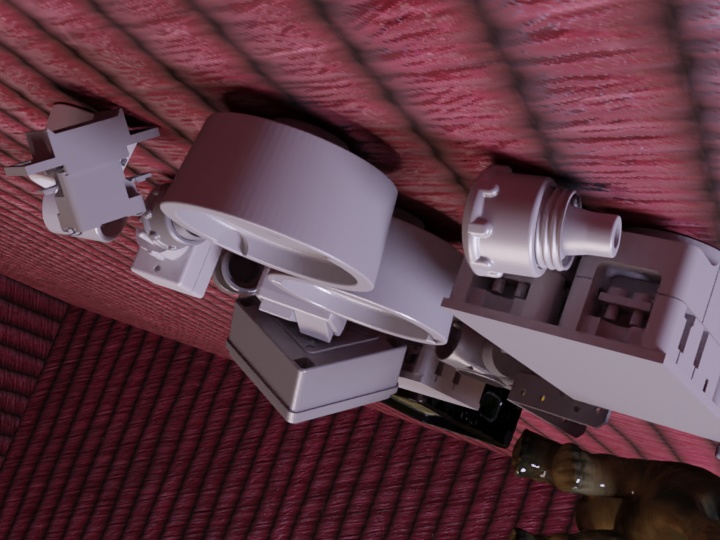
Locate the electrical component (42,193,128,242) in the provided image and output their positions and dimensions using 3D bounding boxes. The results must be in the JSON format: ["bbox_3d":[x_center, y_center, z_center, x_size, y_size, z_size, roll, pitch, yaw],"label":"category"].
[{"bbox_3d":[-0.213,-0.051,0.842,0.047,0.055,0.055,14,169,16],"label":"electrical component"}]

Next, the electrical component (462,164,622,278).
[{"bbox_3d":[0.076,-0.018,0.449,0.062,0.048,0.048,9,167,24],"label":"electrical component"}]

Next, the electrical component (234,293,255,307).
[{"bbox_3d":[-0.070,0.038,1.037,0.095,0.053,0.059,15,169,29],"label":"electrical component"}]

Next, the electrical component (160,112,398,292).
[{"bbox_3d":[-0.034,-0.037,0.514,0.108,0.060,0.108,20,171,3],"label":"electrical component"}]

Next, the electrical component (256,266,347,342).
[{"bbox_3d":[-0.039,0.013,0.811,0.062,0.061,0.096,19,170,7],"label":"electrical component"}]

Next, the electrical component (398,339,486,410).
[{"bbox_3d":[0.035,0.069,0.966,0.150,0.061,0.089,11,167,44],"label":"electrical component"}]

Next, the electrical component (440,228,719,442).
[{"bbox_3d":[0.134,0.029,0.538,0.105,0.060,0.186,14,169,34],"label":"electrical component"}]

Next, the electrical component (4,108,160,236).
[{"bbox_3d":[-0.156,-0.056,0.619,0.081,0.063,0.042,-22,-165,-30],"label":"electrical component"}]

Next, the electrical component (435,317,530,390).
[{"bbox_3d":[0.110,0.065,0.842,0.077,0.044,0.079,24,170,-19],"label":"electrical component"}]

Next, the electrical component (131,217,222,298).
[{"bbox_3d":[-0.141,-0.024,0.800,0.047,0.065,0.077,17,170,23],"label":"electrical component"}]

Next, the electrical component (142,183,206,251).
[{"bbox_3d":[-0.117,-0.038,0.744,0.048,0.048,0.062,28,162,-39],"label":"electrical component"}]

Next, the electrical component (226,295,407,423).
[{"bbox_3d":[-0.037,0.064,0.883,0.109,0.056,0.109,-10,-143,-35],"label":"electrical component"}]

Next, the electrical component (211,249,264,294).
[{"bbox_3d":[-0.100,-0.002,0.905,0.045,0.045,0.055,23,170,-17],"label":"electrical component"}]

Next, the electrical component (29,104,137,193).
[{"bbox_3d":[-0.173,-0.070,0.668,0.055,0.047,0.055,20,171,3],"label":"electrical component"}]

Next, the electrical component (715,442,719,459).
[{"bbox_3d":[0.286,0.117,0.752,0.066,0.047,0.077,13,168,37],"label":"electrical component"}]

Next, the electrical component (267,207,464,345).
[{"bbox_3d":[0.008,-0.005,0.611,0.108,0.060,0.108,20,171,3],"label":"electrical component"}]
